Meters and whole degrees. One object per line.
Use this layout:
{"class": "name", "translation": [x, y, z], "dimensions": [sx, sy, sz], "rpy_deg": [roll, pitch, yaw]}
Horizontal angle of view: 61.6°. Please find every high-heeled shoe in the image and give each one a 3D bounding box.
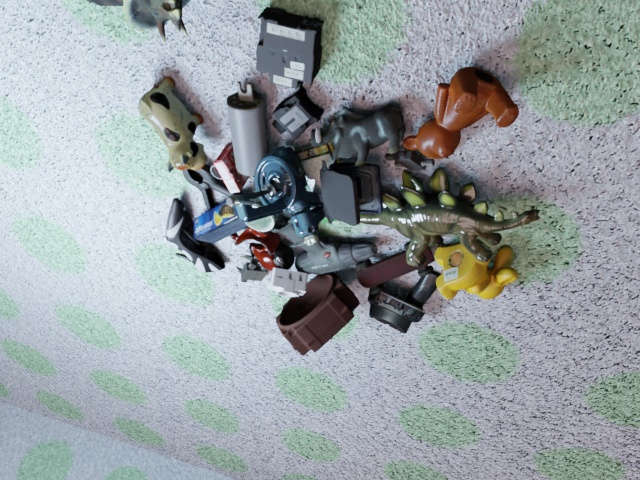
{"class": "high-heeled shoe", "translation": [-0.324, -0.004, 1.427], "dimensions": [0.145, 0.086, 0.248], "rpy_deg": [13, 139, 2]}

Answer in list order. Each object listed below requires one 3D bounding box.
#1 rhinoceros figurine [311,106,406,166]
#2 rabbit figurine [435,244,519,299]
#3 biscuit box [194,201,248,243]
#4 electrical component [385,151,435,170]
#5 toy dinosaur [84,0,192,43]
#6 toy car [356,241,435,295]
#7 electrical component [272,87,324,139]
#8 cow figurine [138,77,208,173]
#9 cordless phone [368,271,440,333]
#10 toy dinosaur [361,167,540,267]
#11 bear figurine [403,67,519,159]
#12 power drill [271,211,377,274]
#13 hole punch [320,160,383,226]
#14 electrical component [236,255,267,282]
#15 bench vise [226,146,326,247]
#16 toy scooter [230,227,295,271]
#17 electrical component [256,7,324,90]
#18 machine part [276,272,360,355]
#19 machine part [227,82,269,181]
{"class": "rhinoceros figurine", "translation": [0.073, -0.207, 1.049], "dimensions": [0.190, 0.073, 0.112], "rpy_deg": [-9, 119, 25]}
{"class": "rabbit figurine", "translation": [0.362, 0.072, 1.207], "dimensions": [0.162, 0.122, 0.173], "rpy_deg": [-30, 130, 31]}
{"class": "biscuit box", "translation": [-0.237, -0.048, 1.330], "dimensions": [0.062, 0.059, 0.203], "rpy_deg": [14, 155, -42]}
{"class": "electrical component", "translation": [0.179, -0.159, 1.070], "dimensions": [0.094, 0.021, 0.063], "rpy_deg": [9, 171, 44]}
{"class": "toy dinosaur", "translation": [-0.392, -0.480, 0.960], "dimensions": [0.405, 0.131, 0.192], "rpy_deg": [19, 137, 13]}
{"class": "toy car", "translation": [0.178, 0.062, 1.280], "dimensions": [0.202, 0.053, 0.089], "rpy_deg": [-26, 95, 29]}
{"class": "electrical component", "translation": [-0.058, -0.248, 1.091], "dimensions": [0.119, 0.048, 0.074], "rpy_deg": [-25, 118, 37]}
{"class": "cow figurine", "translation": [-0.312, -0.233, 1.155], "dimensions": [0.086, 0.127, 0.194], "rpy_deg": [-13, 124, 36]}
{"class": "cordless phone", "translation": [0.212, 0.132, 1.346], "dimensions": [0.147, 0.089, 0.184], "rpy_deg": [26, 126, -3]}
{"class": "toy dinosaur", "translation": [0.215, -0.050, 1.139], "dimensions": [0.472, 0.105, 0.198], "rpy_deg": [-4, 123, 33]}
{"class": "bear figurine", "translation": [0.238, -0.202, 0.955], "dimensions": [0.120, 0.132, 0.195], "rpy_deg": [15, 133, -18]}
{"class": "power drill", "translation": [-0.003, -0.004, 1.296], "dimensions": [0.207, 0.086, 0.232], "rpy_deg": [39, 138, -27]}
{"class": "hole punch", "translation": [0.064, -0.100, 1.102], "dimensions": [0.116, 0.092, 0.142], "rpy_deg": [22, 130, 46]}
{"class": "electrical component", "translation": [-0.187, 0.078, 1.475], "dimensions": [0.078, 0.045, 0.102], "rpy_deg": [2, 145, -20]}
{"class": "bench vise", "translation": [-0.088, -0.078, 1.110], "dimensions": [0.129, 0.240, 0.223], "rpy_deg": [-3, 101, 42]}
{"class": "toy scooter", "translation": [-0.154, 0.013, 1.371], "dimensions": [0.135, 0.075, 0.183], "rpy_deg": [-9, 125, 29]}
{"class": "electrical component", "translation": [-0.057, -0.345, 0.987], "dimensions": [0.115, 0.058, 0.134], "rpy_deg": [19, 137, 8]}
{"class": "machine part", "translation": [-0.011, 0.178, 1.359], "dimensions": [0.201, 0.202, 0.087], "rpy_deg": [-42, 109, -2]}
{"class": "machine part", "translation": [-0.150, -0.222, 1.134], "dimensions": [0.079, 0.079, 0.243], "rpy_deg": [12, 137, 12]}
